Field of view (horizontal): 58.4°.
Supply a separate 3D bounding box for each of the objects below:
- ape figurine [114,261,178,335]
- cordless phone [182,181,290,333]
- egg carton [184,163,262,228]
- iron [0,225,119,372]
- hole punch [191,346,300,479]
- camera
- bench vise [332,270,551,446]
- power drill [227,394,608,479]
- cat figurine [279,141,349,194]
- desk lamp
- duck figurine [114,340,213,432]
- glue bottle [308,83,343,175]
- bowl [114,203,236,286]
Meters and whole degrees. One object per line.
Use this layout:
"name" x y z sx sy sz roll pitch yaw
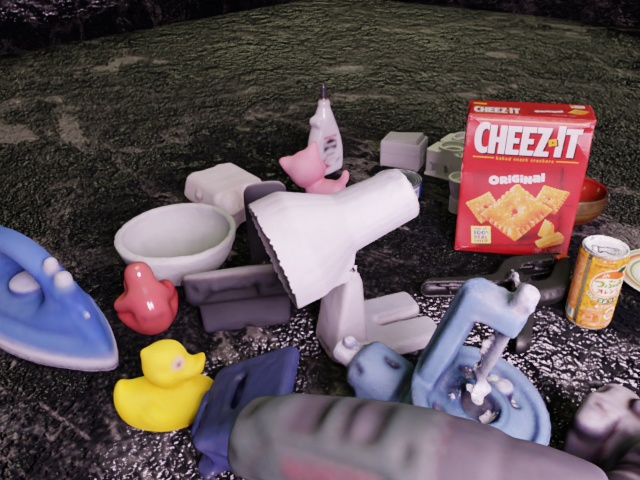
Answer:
"ape figurine" -0.217 0.066 0.711 0.078 0.092 0.076 -12 32 -16
"cordless phone" -0.099 0.013 0.703 0.148 0.185 0.094 -9 31 -12
"egg carton" -0.161 -0.077 0.971 0.107 0.069 0.149 -24 37 -33
"iron" -0.341 0.054 0.690 0.257 0.141 0.119 18 36 29
"hole punch" -0.068 0.160 0.546 0.101 0.091 0.108 2 31 6
"camera" 0.252 0.195 0.462 0.137 0.101 0.142 -19 35 -27
"bench vise" 0.098 0.118 0.482 0.207 0.220 0.121 8 32 16
"power drill" 0.051 0.188 0.378 0.229 0.209 0.076 11 33 20
"cat figurine" -0.003 -0.104 0.962 0.127 0.118 0.067 18 36 30
"desk lamp" 0.031 0.031 0.638 0.203 0.214 0.117 -13 32 -18
"duck figurine" -0.161 0.141 0.587 0.104 0.086 0.077 -5 31 -5
"glue bottle" 0.008 -0.209 1.084 0.037 0.173 0.078 24 39 36
"bowl" -0.198 0.016 0.812 0.167 0.075 0.167 -1 31 1
